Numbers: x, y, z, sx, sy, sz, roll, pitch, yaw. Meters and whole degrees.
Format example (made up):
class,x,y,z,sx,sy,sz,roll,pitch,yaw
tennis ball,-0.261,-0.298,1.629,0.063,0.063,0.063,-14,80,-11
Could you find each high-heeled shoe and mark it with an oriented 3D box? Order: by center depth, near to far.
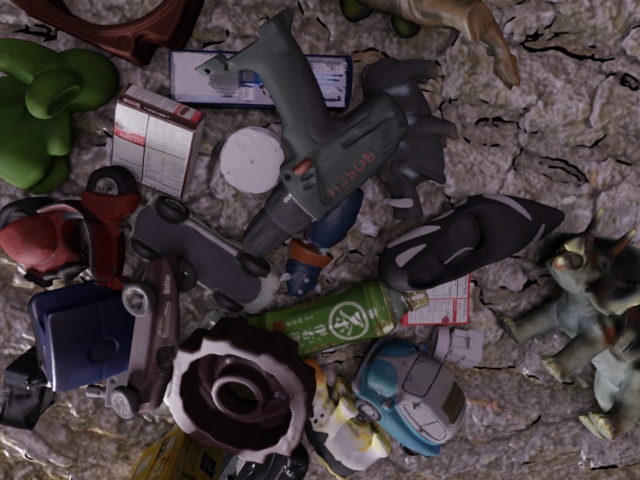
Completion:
class,x,y,z,sx,sy,sz,roll,pitch,yaw
high-heeled shoe,0.185,0.003,0.620,0.249,0.145,0.086,-15,102,1

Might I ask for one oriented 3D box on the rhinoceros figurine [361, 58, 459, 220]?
class,x,y,z,sx,sy,sz,roll,pitch,yaw
rhinoceros figurine,0.099,-0.118,0.630,0.112,0.073,0.190,-13,100,-2

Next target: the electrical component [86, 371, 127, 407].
class,x,y,z,sx,sy,sz,roll,pitch,yaw
electrical component,-0.251,0.183,0.690,0.094,0.021,0.063,9,99,-4

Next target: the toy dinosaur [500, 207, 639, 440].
class,x,y,z,sx,sy,sz,roll,pitch,yaw
toy dinosaur,0.379,0.134,0.676,0.192,0.131,0.404,-42,106,5

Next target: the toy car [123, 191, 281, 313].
class,x,y,z,sx,sy,sz,roll,pitch,yaw
toy car,-0.142,0.017,0.651,0.202,0.056,0.073,34,103,-7

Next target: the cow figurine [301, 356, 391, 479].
class,x,y,z,sx,sy,sz,roll,pitch,yaw
cow figurine,0.008,0.229,0.693,0.098,0.068,0.167,-41,99,10

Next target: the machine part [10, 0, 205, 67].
class,x,y,z,sx,sy,sz,roll,pitch,yaw
machine part,-0.220,-0.308,0.572,0.201,0.087,0.201,24,98,-6

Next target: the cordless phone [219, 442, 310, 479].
class,x,y,z,sx,sy,sz,roll,pitch,yaw
cordless phone,-0.043,0.332,0.711,0.184,0.089,0.146,31,95,-20

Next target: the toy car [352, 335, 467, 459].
class,x,y,z,sx,sy,sz,roll,pitch,yaw
toy car,0.123,0.195,0.657,0.161,0.103,0.109,51,55,-13

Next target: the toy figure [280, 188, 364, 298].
class,x,y,z,sx,sy,sz,roll,pitch,yaw
toy figure,0.000,-0.001,0.655,0.064,0.058,0.154,29,102,-2

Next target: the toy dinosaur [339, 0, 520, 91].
class,x,y,z,sx,sy,sz,roll,pitch,yaw
toy dinosaur,0.027,-0.298,0.525,0.471,0.199,0.105,35,87,-19

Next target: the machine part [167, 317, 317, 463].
class,x,y,z,sx,sy,sz,roll,pitch,yaw
machine part,-0.088,0.172,0.620,0.180,0.056,0.179,6,116,13

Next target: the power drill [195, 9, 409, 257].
class,x,y,z,sx,sy,sz,roll,pitch,yaw
power drill,-0.038,-0.112,0.562,0.232,0.086,0.207,-33,105,8

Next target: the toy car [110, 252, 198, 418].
class,x,y,z,sx,sy,sz,roll,pitch,yaw
toy car,-0.183,0.110,0.606,0.053,0.089,0.202,24,113,18

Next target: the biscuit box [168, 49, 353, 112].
class,x,y,z,sx,sy,sz,roll,pitch,yaw
biscuit box,-0.066,-0.180,0.615,0.203,0.063,0.059,1,99,-4

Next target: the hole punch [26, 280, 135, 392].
class,x,y,z,sx,sy,sz,roll,pitch,yaw
hole punch,-0.262,0.109,0.619,0.142,0.092,0.115,-16,100,-41

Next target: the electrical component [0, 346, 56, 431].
class,x,y,z,sx,sy,sz,roll,pitch,yaw
electrical component,-0.347,0.161,0.654,0.048,0.075,0.119,15,103,-7

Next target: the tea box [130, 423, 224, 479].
class,x,y,z,sx,sy,sz,roll,pitch,yaw
tea box,-0.176,0.289,0.638,0.098,0.170,0.068,-41,100,6

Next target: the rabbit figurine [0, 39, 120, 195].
class,x,y,z,sx,sy,sz,roll,pitch,yaw
rabbit figurine,-0.300,-0.153,0.576,0.170,0.159,0.121,-43,90,-11

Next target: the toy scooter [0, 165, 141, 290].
class,x,y,z,sx,sy,sz,roll,pitch,yaw
toy scooter,-0.277,0.005,0.611,0.184,0.075,0.135,-18,88,13
